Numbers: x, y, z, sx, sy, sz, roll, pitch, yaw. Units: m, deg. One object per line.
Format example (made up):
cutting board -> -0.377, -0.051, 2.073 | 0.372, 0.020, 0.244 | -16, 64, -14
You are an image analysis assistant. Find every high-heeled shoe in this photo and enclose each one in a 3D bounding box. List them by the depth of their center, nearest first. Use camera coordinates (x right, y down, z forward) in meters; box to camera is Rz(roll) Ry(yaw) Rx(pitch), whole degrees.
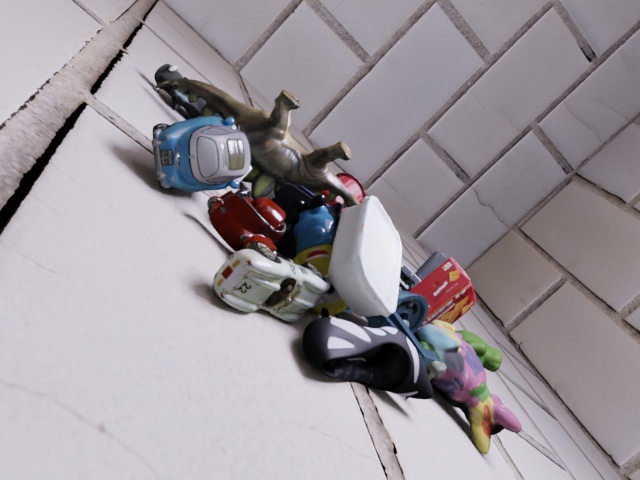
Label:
high-heeled shoe -> 0.078, 0.175, 0.717 | 0.248, 0.086, 0.145 | 36, 14, -15

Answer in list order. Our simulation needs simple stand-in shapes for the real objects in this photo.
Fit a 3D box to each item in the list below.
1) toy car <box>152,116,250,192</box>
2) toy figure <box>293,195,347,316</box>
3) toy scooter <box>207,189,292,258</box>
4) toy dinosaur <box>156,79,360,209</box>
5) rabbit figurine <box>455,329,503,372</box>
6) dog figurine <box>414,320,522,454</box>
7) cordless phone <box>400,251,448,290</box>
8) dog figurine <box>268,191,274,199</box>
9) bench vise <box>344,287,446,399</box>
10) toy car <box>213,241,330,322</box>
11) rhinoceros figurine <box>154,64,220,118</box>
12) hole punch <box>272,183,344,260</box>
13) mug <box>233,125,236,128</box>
toy car -> -0.152, -0.121, 0.748 | 0.161, 0.103, 0.109 | -21, 110, -63
toy figure -> 0.004, 0.026, 0.822 | 0.089, 0.082, 0.180 | 18, 56, -52
toy scooter -> -0.104, -0.026, 0.777 | 0.135, 0.075, 0.184 | 45, 15, -18
toy dinosaur -> -0.103, -0.190, 1.031 | 0.471, 0.198, 0.105 | 42, 11, 4
rabbit figurine -> 0.299, 0.255, 1.136 | 0.159, 0.121, 0.170 | 53, 26, 1
dog figurine -> 0.261, 0.267, 0.976 | 0.191, 0.108, 0.219 | 38, 16, -51
cordless phone -> 0.214, 0.073, 1.268 | 0.146, 0.184, 0.089 | 46, -12, -4
dog figurine -> -0.066, -0.134, 1.196 | 0.172, 0.121, 0.190 | 58, 8, 13
bench vise -> 0.116, 0.135, 0.902 | 0.223, 0.129, 0.241 | 30, 15, -45
toy car -> -0.053, 0.058, 0.668 | 0.056, 0.073, 0.201 | 48, 11, 32
rhinoceros figurine -> -0.268, -0.287, 1.133 | 0.190, 0.073, 0.112 | 46, 22, -7
hole punch -> -0.032, -0.026, 0.914 | 0.116, 0.142, 0.092 | 35, 6, 5
mug -> -0.182, -0.152, 0.879 | 0.080, 0.109, 0.107 | 34, 3, -23
